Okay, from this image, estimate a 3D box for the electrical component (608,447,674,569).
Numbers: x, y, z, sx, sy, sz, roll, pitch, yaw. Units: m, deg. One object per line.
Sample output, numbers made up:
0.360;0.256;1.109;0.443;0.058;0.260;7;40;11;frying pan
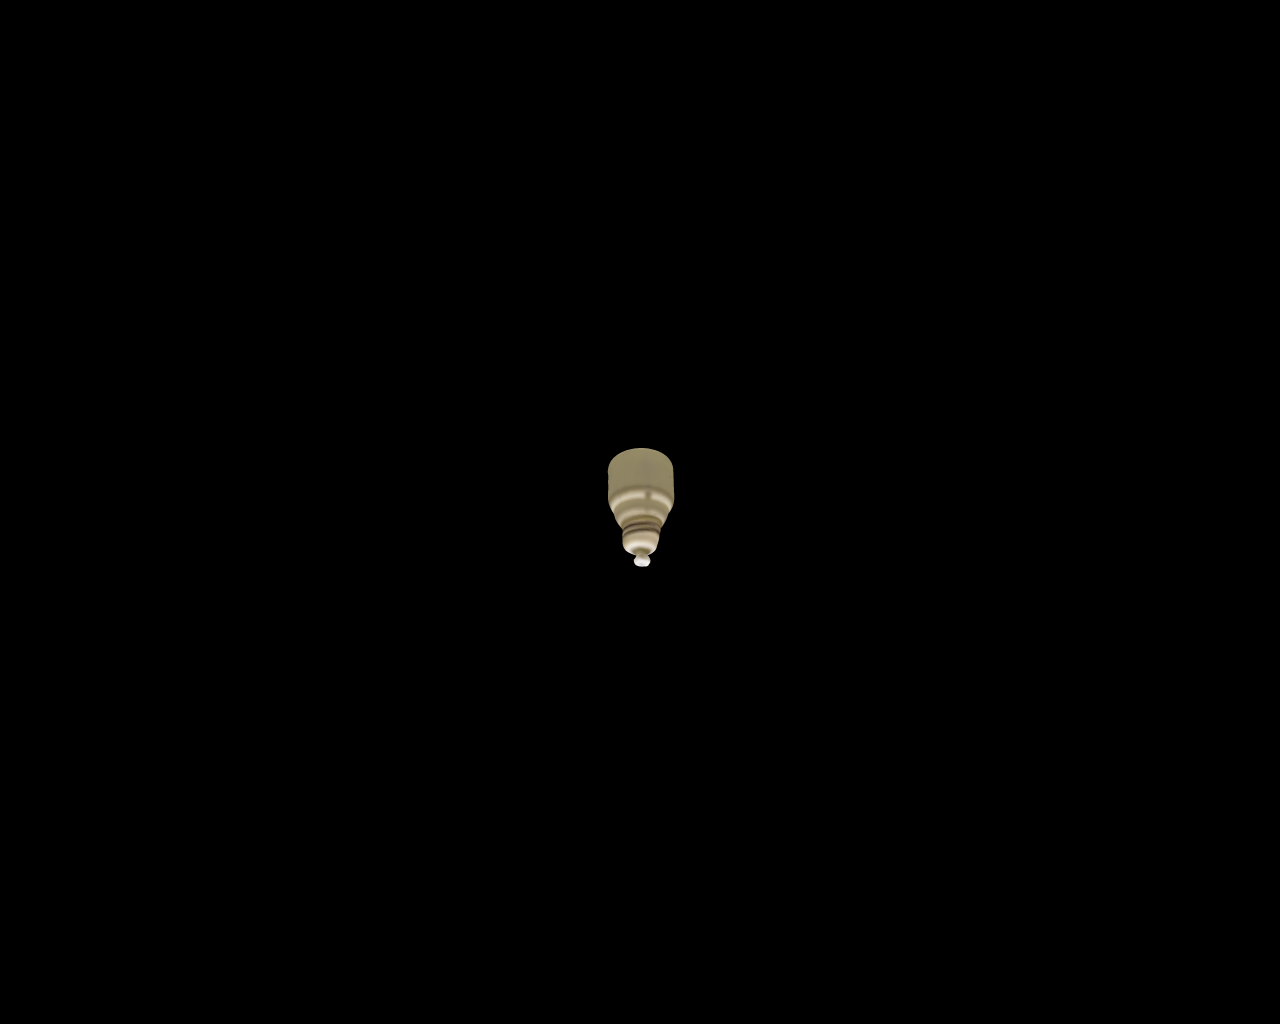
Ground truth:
0.001;-0.003;0.650;0.040;0.078;0.040;0;-31;0;electrical component
